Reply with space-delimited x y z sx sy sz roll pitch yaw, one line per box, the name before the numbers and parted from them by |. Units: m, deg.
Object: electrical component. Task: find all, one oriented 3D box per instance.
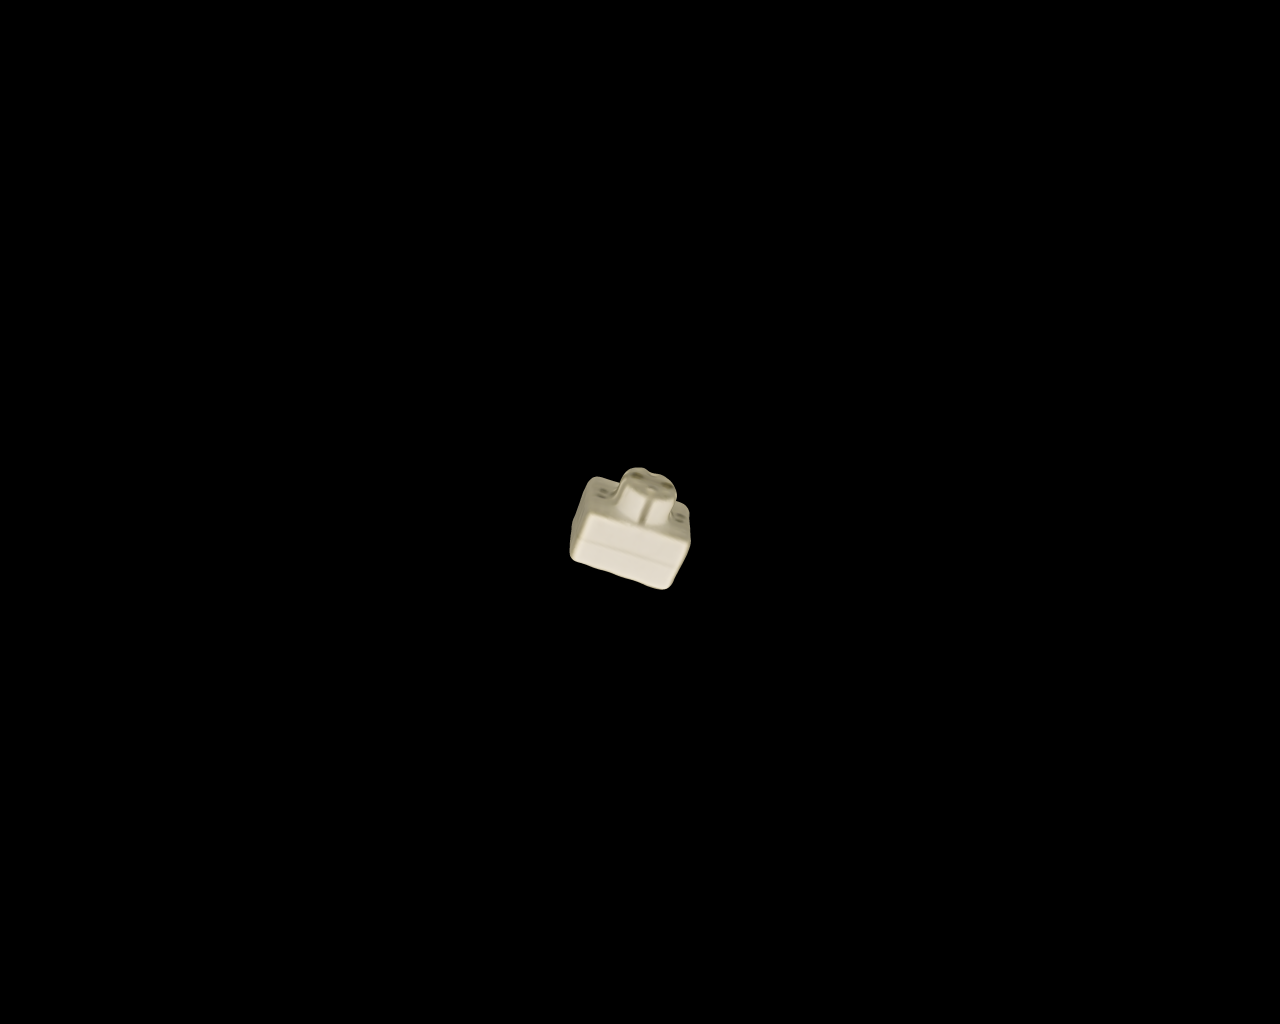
electrical component | 0.001 -0.003 0.650 0.066 0.076 0.047 18 29 -10
